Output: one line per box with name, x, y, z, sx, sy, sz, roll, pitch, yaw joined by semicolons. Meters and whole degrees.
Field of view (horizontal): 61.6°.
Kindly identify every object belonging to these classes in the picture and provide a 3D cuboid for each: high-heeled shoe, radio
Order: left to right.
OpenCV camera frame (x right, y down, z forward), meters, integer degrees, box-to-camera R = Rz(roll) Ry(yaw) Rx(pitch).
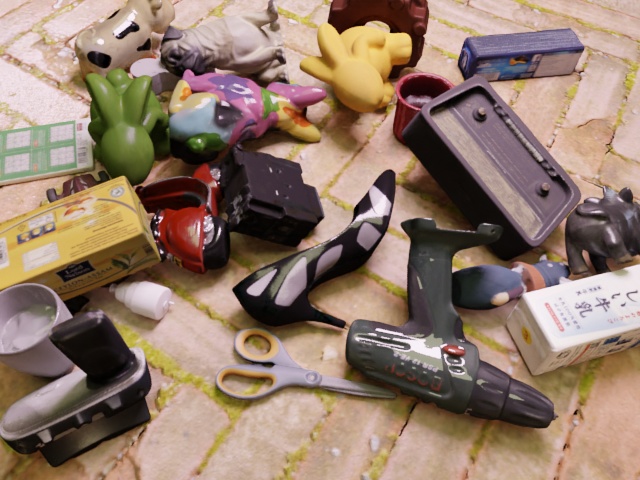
high-heeled shoe;-0.001;-0.002;0.672;0.145;0.086;0.248;23;70;-2
radio;0.231;-0.099;0.722;0.131;0.073;0.229;-36;86;-24

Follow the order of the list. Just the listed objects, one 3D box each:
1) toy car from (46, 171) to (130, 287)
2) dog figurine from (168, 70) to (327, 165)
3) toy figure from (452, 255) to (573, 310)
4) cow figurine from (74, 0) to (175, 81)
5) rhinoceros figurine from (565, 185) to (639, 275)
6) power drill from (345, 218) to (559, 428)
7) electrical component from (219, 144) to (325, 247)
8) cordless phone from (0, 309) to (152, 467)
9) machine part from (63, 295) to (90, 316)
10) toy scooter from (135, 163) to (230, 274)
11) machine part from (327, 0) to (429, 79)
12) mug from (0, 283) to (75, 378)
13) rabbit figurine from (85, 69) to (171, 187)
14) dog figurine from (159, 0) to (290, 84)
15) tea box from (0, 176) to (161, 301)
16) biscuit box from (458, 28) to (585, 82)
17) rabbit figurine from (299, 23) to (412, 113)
toy car;-0.302;-0.022;0.713;0.089;0.053;0.202;-24;59;-14
dog figurine;-0.101;-0.182;0.795;0.219;0.108;0.192;2;35;-5
toy figure;0.237;0.053;0.668;0.154;0.057;0.064;-4;61;-11
cow figurine;-0.328;-0.355;0.911;0.086;0.127;0.195;35;62;18
rhinoceros figurine;0.371;-0.015;0.687;0.190;0.073;0.112;-7;76;-42
power drill;0.152;0.084;0.597;0.232;0.086;0.207;8;90;13
electrical component;-0.060;-0.055;0.707;0.134;0.058;0.115;12;48;-37
cordless phone;-0.245;0.137;0.515;0.147;0.184;0.089;-23;62;-18
machine part;-0.356;0.063;0.658;0.139;0.039;0.084;17;47;13
toy scooter;-0.184;-0.033;0.710;0.135;0.075;0.184;-1;51;-3
machine part;0.094;-0.345;0.891;0.179;0.179;0.056;9;57;5
mug;-0.316;0.108;0.581;0.110;0.107;0.081;-1;53;2
rabbit figurine;-0.256;-0.151;0.737;0.121;0.158;0.170;-5;42;-17
dog figurine;-0.152;-0.303;0.879;0.191;0.172;0.121;-10;79;1
tea box;-0.285;0.006;0.625;0.170;0.068;0.098;-21;58;-10
biscuit box;0.350;-0.324;0.946;0.203;0.059;0.063;-6;56;-6
rabbit figurine;0.058;-0.260;0.812;0.162;0.122;0.173;26;42;-16
